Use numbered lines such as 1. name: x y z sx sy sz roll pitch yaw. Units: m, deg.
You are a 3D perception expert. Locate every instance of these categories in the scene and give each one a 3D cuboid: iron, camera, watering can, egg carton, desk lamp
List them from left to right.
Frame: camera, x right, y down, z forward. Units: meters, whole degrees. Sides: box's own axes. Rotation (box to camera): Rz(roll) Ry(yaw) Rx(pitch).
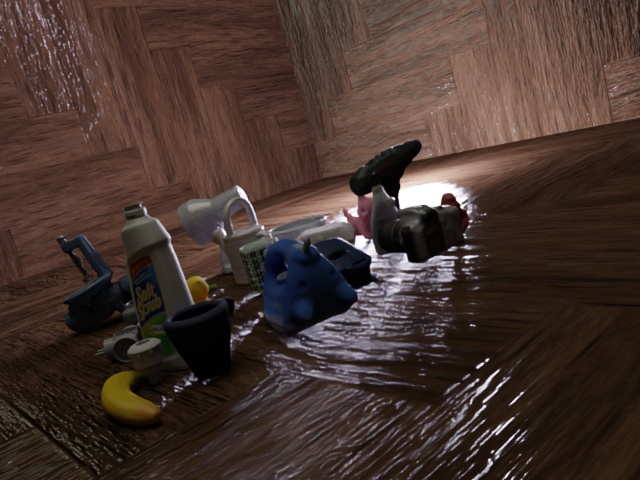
1. desk lamp: -0.244 -0.024 1.491 0.203 0.214 0.118 -14 10 9
2. watering can: -0.179 -0.002 1.320 0.172 0.194 0.101 -12 10 19
3. iron: -0.049 0.059 0.928 0.119 0.141 0.257 -20 11 -25
4. egg carton: 0.012 0.005 1.354 0.150 0.069 0.107 -14 10 10
5. camera: 0.189 -0.023 1.138 0.143 0.101 0.136 -23 12 -36

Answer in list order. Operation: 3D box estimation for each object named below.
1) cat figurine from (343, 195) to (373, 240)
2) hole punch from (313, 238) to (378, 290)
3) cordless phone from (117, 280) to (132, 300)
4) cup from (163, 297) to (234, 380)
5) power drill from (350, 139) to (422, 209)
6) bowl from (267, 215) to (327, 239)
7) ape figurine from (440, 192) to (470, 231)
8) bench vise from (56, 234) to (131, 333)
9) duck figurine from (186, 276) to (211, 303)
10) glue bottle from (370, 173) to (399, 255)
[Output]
1. cat figurine: 0.109 -0.063 1.442 0.127 0.118 0.067 -7 13 41
2. hole punch: 0.034 0.045 1.029 0.109 0.091 0.100 -23 12 -36
3. cordless phone: -0.417 0.063 1.356 0.148 0.185 0.094 -18 10 -13
4. cup: -0.152 0.136 0.794 0.091 0.095 0.118 -9 12 33
5. power drill: 0.180 -0.119 1.377 0.230 0.208 0.075 -22 12 -33
6. bowl: -0.054 -0.009 1.523 0.167 0.075 0.167 -15 10 3
7. ape figurine: 0.278 -0.056 1.217 0.078 0.092 0.076 -18 10 -14
8. bench vise: -0.483 0.077 1.276 0.208 0.220 0.121 -20 11 -24
9. duck figurine: -0.225 0.111 1.078 0.078 0.086 0.104 -22 12 -32
10. glue bottle: 0.135 -0.058 1.210 0.078 0.173 0.037 -14 10 7
